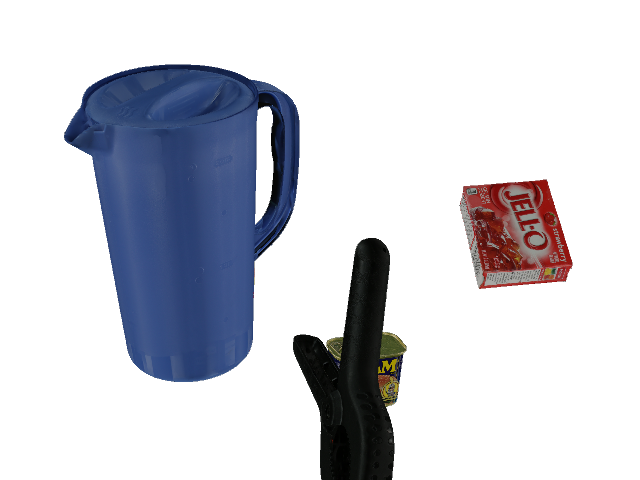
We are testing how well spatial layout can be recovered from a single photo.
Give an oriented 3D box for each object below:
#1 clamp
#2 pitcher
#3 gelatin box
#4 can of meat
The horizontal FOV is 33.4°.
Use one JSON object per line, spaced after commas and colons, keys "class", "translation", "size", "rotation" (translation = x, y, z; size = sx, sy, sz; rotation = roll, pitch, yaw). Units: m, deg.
{"class": "clamp", "translation": [0.024, 0.114, 0.760], "size": [0.036, 0.210, 0.165], "rotation": [5, -40, -18]}
{"class": "pitcher", "translation": [-0.103, -0.014, 0.863], "size": [0.149, 0.243, 0.145], "rotation": [7, 30, 13]}
{"class": "gelatin box", "translation": [0.158, -0.007, 0.873], "size": [0.073, 0.089, 0.030], "rotation": [-5, -35, -4]}
{"class": "can of meat", "translation": [0.056, 0.172, 1.384], "size": [0.102, 0.084, 0.057], "rotation": [-5, 26, -22]}
